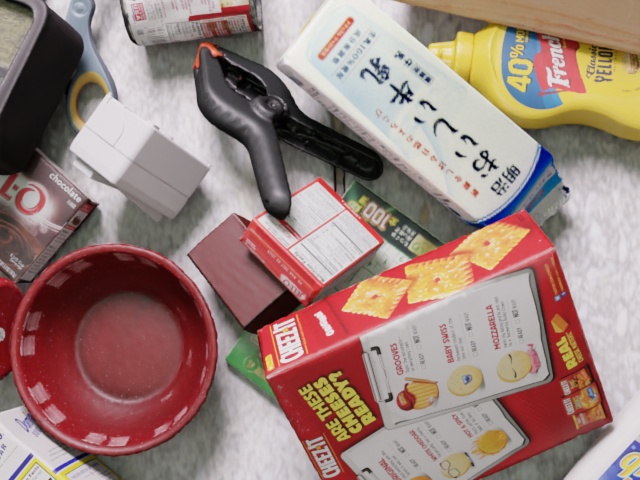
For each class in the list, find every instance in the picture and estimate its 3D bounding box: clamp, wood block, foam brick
[{"bbox_3d":[-0.031,-0.090,0.824,0.171,0.120,0.039,55,132,23],"label":"clamp"},{"bbox_3d":[0.156,-0.216,0.780,0.206,0.090,0.090,16,58,12],"label":"wood block"},{"bbox_3d":[-0.055,0.027,0.821,0.051,0.053,0.078,-41,72,5],"label":"foam brick"}]

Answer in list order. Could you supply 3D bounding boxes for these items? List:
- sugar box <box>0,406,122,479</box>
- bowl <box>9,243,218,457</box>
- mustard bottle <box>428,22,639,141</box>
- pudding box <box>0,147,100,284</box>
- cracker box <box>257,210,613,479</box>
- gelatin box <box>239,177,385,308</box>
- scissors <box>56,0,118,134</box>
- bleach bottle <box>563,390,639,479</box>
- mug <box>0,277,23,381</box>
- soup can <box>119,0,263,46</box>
[{"bbox_3d":[-0.180,0.199,0.810,0.176,0.093,0.048,37,90,6],"label":"sugar box"},{"bbox_3d":[-0.155,0.084,0.832,0.162,0.055,0.162,0,87,4],"label":"bowl"},{"bbox_3d":[0.178,-0.132,0.815,0.191,0.058,0.096,7,81,5],"label":"mustard bottle"},{"bbox_3d":[-0.248,-0.033,0.854,0.113,0.039,0.090,40,90,5],"label":"pudding box"},{"bbox_3d":[0.084,0.097,0.773,0.214,0.072,0.164,-24,118,3],"label":"cracker box"},{"bbox_3d":[-0.005,0.001,0.799,0.073,0.089,0.030,44,134,10],"label":"gelatin box"},{"bbox_3d":[-0.176,-0.168,0.848,0.096,0.016,0.202,34,103,-2],"label":"scissors"},{"bbox_3d":[0.238,0.193,0.794,0.102,0.068,0.251,40,93,7],"label":"bleach bottle"},{"bbox_3d":[-0.279,0.055,0.814,0.081,0.093,0.117,5,109,15],"label":"mug"},{"bbox_3d":[-0.100,-0.191,0.836,0.102,0.068,0.068,-7,87,4],"label":"soup can"}]
